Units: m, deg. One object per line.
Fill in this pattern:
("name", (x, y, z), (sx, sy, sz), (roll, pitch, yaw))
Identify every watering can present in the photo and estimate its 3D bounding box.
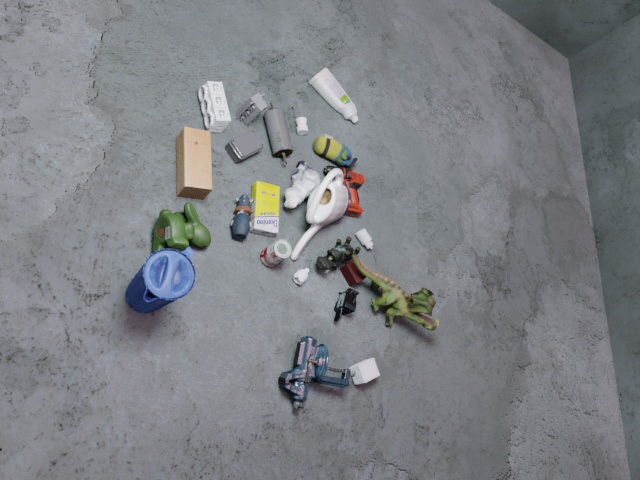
("watering can", (0.006, -0.091, 1.816), (0.345, 0.105, 0.225), (-65, 159, 11))

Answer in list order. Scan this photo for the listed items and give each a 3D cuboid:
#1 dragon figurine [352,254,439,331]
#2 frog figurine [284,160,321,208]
("dragon figurine", (0.294, 0.190, 1.808), (0.404, 0.241, 0.125), (54, 47, -28))
("frog figurine", (-0.061, -0.177, 1.812), (0.121, 0.135, 0.163), (28, 50, -28))
